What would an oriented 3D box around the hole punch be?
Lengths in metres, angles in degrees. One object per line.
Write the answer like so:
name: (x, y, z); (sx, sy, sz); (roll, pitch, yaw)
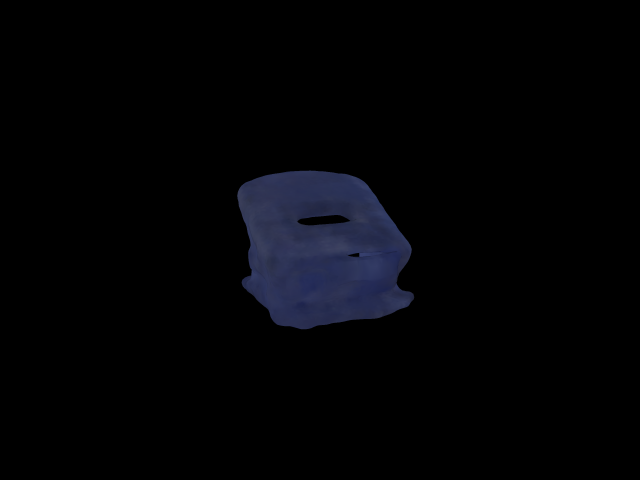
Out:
hole punch: (0.004, 0.001, 0.400); (0.109, 0.091, 0.100); (-6, 15, -23)
